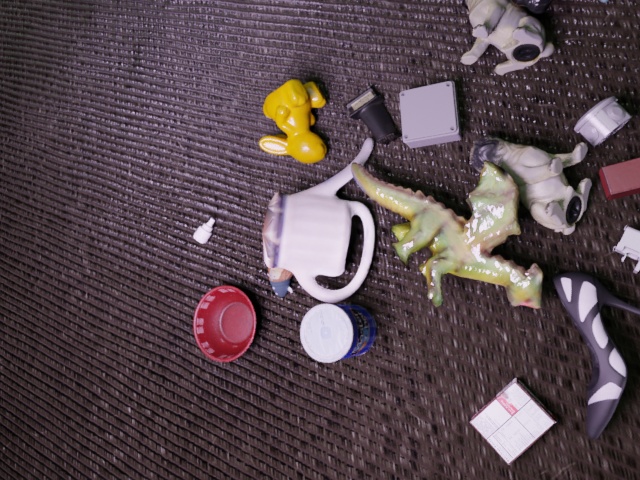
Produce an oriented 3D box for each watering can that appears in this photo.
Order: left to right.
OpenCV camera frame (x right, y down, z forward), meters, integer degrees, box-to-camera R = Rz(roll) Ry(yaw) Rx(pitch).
[{"bbox_3d":[0.003,-0.052,1.039,0.224,0.103,0.351,7,77,-5],"label":"watering can"}]

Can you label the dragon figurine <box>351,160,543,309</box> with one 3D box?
[{"bbox_3d":[0.238,-0.040,0.915,0.240,0.122,0.414,-38,74,22],"label":"dragon figurine"}]
